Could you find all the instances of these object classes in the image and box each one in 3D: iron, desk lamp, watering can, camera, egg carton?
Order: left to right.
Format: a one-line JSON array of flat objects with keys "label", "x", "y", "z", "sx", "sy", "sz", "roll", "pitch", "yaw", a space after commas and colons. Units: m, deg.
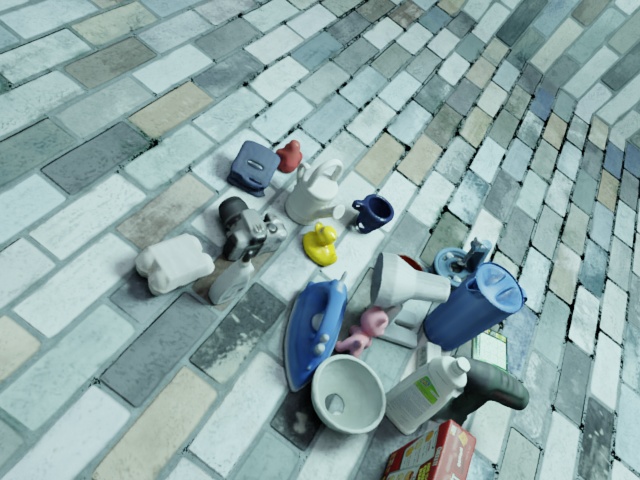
[{"label": "egg carton", "x": -0.299, "y": 0.050, "z": 1.183, "sx": 0.151, "sy": 0.069, "sz": 0.107, "roll": -26, "pitch": 72, "yaw": -42}, {"label": "camera", "x": -0.162, "y": -0.040, "z": 1.314, "sx": 0.144, "sy": 0.100, "sz": 0.136, "roll": -14, "pitch": 64, "yaw": -38}, {"label": "watering can", "x": 0.000, "y": -0.125, "z": 1.414, "sx": 0.173, "sy": 0.193, "sz": 0.101, "roll": 42, "pitch": 46, "yaw": 4}, {"label": "iron", "x": 0.003, "y": 0.186, "z": 1.212, "sx": 0.119, "sy": 0.141, "sz": 0.258, "roll": 27, "pitch": 46, "yaw": -11}, {"label": "desk lamp", "x": 0.185, "y": 0.133, "z": 1.314, "sx": 0.204, "sy": 0.213, "sz": 0.118, "roll": 21, "pitch": 48, "yaw": -16}]

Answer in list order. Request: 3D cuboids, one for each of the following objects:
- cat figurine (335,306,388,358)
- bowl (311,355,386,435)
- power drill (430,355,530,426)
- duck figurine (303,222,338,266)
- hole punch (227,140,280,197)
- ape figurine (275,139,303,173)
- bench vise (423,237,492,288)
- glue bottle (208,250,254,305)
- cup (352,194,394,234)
[{"label": "cat figurine", "x": 0.105, "y": 0.203, "z": 1.278, "sx": 0.067, "sy": 0.117, "sz": 0.128, "roll": 42, "pitch": 45, "yaw": 4}, {"label": "bowl", "x": 0.047, "y": 0.326, "z": 1.177, "sx": 0.168, "sy": 0.074, "sz": 0.167, "roll": 17, "pitch": 49, "yaw": -20}, {"label": "power drill", "x": 0.326, "y": 0.333, "z": 1.248, "sx": 0.230, "sy": 0.208, "sz": 0.075, "roll": 20, "pitch": 48, "yaw": -17}, {"label": "duck figurine", "x": 0.013, "y": 0.005, "z": 1.397, "sx": 0.078, "sy": 0.086, "sz": 0.104, "roll": -22, "pitch": 70, "yaw": -41}, {"label": "hole punch", "x": -0.163, "y": -0.178, "z": 1.427, "sx": 0.109, "sy": 0.091, "sz": 0.101, "roll": 27, "pitch": 46, "yaw": -11}, {"label": "ape figurine", "x": -0.077, "y": -0.229, "z": 1.519, "sx": 0.078, "sy": 0.092, "sz": 0.076, "roll": 18, "pitch": 49, "yaw": -19}, {"label": "bench vise", "x": 0.390, "y": 0.057, "z": 1.495, "sx": 0.208, "sy": 0.219, "sz": 0.121, "roll": -8, "pitch": 61, "yaw": -35}, {"label": "glue bottle", "x": -0.170, "y": 0.070, "z": 1.173, "sx": 0.078, "sy": 0.173, "sz": 0.037, "roll": -19, "pitch": 68, "yaw": -40}, {"label": "cup", "x": 0.124, "y": -0.063, "z": 1.512, "sx": 0.118, "sy": 0.094, "sz": 0.091, "roll": 14, "pitch": 50, "yaw": -22}]
